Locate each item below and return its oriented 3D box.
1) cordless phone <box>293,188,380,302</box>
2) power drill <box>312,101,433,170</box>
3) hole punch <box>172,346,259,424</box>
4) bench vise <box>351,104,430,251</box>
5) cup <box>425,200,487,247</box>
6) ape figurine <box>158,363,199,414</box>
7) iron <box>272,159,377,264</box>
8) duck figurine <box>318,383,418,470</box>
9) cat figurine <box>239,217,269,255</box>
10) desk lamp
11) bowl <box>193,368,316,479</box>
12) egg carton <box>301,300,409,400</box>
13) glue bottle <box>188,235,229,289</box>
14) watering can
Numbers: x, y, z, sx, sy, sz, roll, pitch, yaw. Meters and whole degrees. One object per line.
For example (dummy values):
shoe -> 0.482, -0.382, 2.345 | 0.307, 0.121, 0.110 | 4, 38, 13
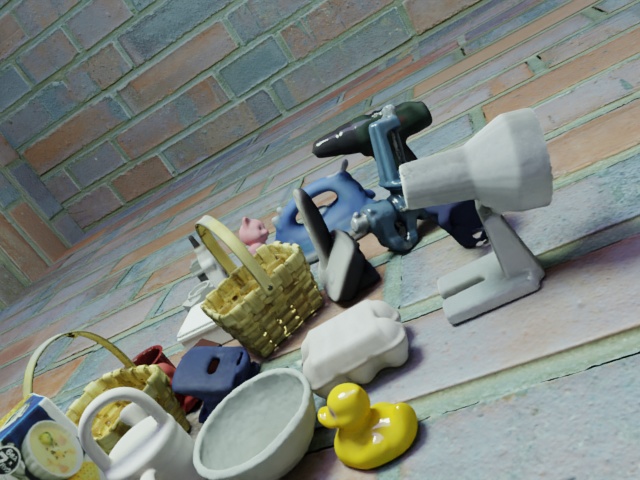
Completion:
cordless phone -> 0.009, 0.003, 0.962 | 0.094, 0.185, 0.147 | -36, 21, -6
power drill -> 0.128, -0.155, 1.108 | 0.229, 0.209, 0.075 | -31, 21, 6
hole punch -> -0.159, 0.208, 0.885 | 0.101, 0.091, 0.108 | -26, 22, 18
bench vise -> 0.131, -0.104, 0.973 | 0.121, 0.220, 0.208 | -6, 34, 51
cup -> 0.214, -0.030, 0.862 | 0.091, 0.095, 0.118 | -18, 25, 35
ape figurine -> -0.240, 0.240, 0.932 | 0.077, 0.092, 0.076 | -16, 27, 39
iron -> -0.010, -0.048, 1.168 | 0.258, 0.142, 0.118 | -31, 21, 6
duck figurine -> 0.047, 0.192, 0.623 | 0.104, 0.086, 0.077 | -24, 23, 24
cat figurine -> -0.153, 0.006, 1.294 | 0.067, 0.118, 0.128 | -19, 25, 33
desk lamp -> 0.203, -0.032, 0.712 | 0.203, 0.214, 0.118 | -28, 21, 15
bowl -> -0.067, 0.241, 0.698 | 0.167, 0.075, 0.167 | -29, 21, 12
egg carton -> 0.044, 0.144, 0.760 | 0.150, 0.069, 0.107 | -31, 21, 7
glue bottle -> -0.220, 0.061, 1.189 | 0.037, 0.173, 0.078 | -33, 21, 2
watering can -> -0.214, 0.260, 0.701 | 0.172, 0.194, 0.101 | -5, 34, 52
